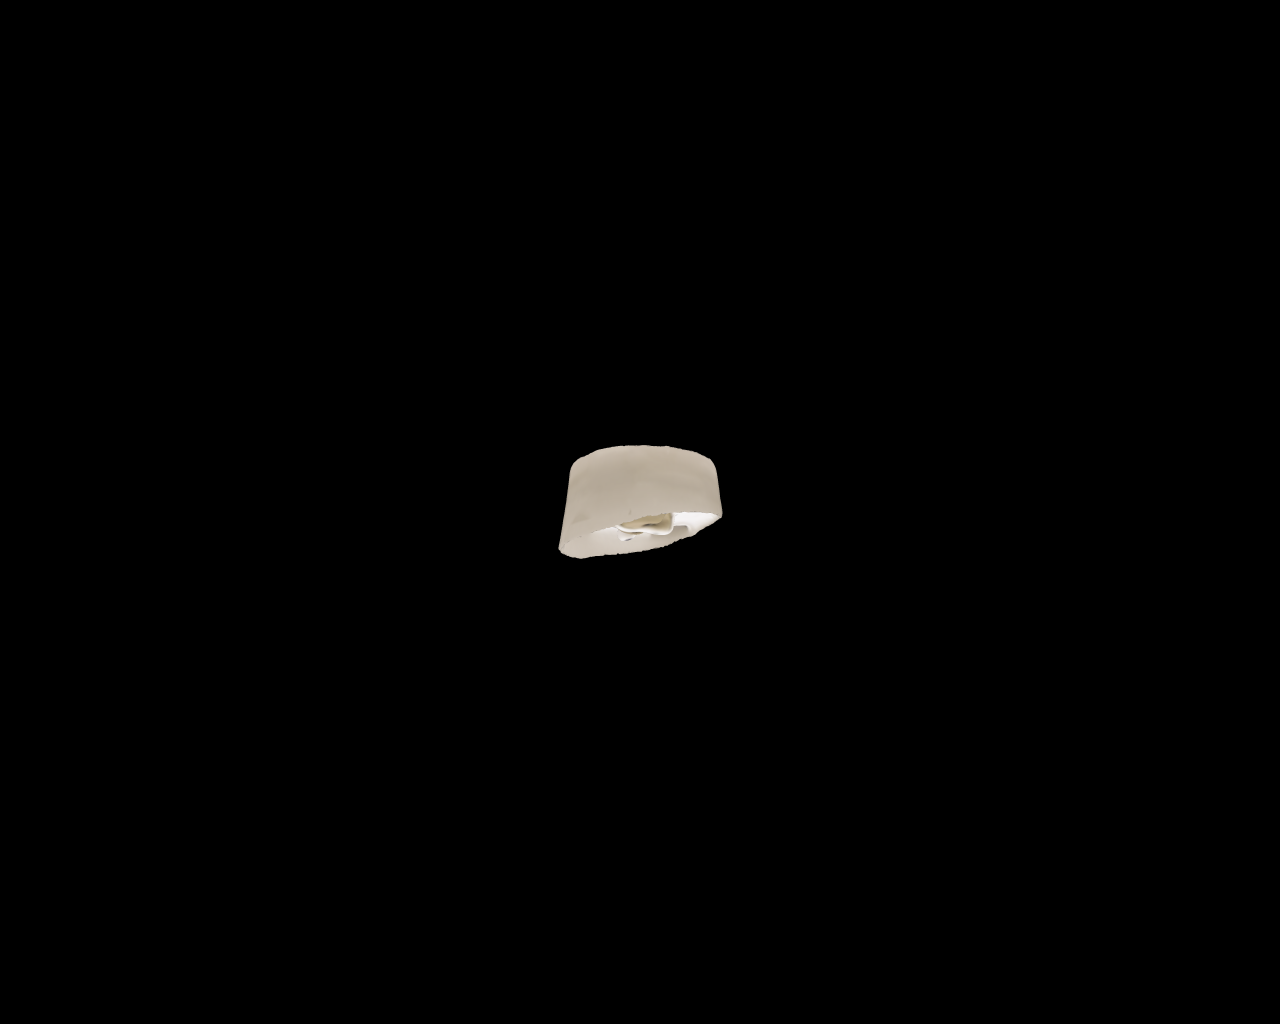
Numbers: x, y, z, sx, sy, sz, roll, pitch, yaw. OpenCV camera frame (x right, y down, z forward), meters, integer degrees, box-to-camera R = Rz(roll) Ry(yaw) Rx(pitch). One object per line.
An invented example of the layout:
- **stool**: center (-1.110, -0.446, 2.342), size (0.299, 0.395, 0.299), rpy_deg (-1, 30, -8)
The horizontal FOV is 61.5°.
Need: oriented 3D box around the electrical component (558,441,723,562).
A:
- **electrical component**: center (0.001, -0.003, 0.650), size (0.099, 0.064, 0.099), rpy_deg (0, -18, 0)
